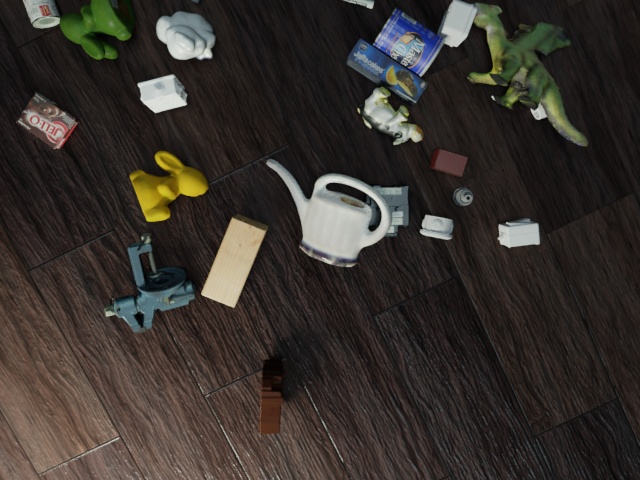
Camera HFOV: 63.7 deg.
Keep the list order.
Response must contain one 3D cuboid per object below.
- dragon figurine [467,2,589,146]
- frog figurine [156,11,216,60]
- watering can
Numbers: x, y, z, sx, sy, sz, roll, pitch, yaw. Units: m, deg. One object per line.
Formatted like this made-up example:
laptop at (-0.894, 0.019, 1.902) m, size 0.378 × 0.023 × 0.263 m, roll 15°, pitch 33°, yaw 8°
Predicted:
dragon figurine at (0.520, -0.424, 1.238) m, size 0.411 × 0.121 × 0.244 m, roll 36°, pitch 83°, yaw 2°
frog figurine at (-0.315, -0.477, 1.194) m, size 0.137 × 0.160 × 0.122 m, roll 23°, pitch 96°, yaw -4°
watering can at (0.004, -0.064, 1.276) m, size 0.349 × 0.105 × 0.221 m, roll 21°, pitch 107°, yaw 18°
